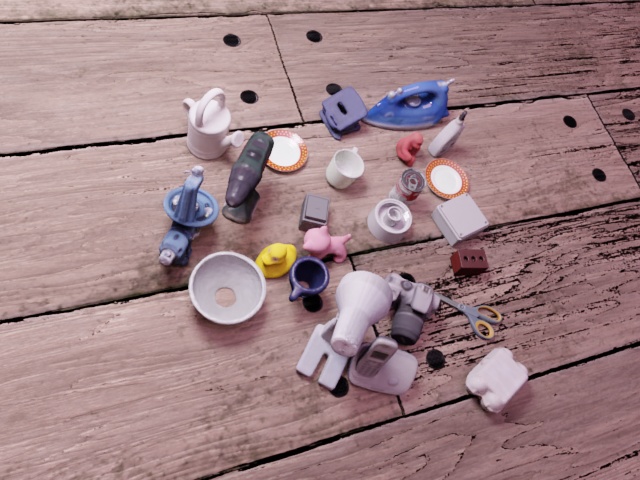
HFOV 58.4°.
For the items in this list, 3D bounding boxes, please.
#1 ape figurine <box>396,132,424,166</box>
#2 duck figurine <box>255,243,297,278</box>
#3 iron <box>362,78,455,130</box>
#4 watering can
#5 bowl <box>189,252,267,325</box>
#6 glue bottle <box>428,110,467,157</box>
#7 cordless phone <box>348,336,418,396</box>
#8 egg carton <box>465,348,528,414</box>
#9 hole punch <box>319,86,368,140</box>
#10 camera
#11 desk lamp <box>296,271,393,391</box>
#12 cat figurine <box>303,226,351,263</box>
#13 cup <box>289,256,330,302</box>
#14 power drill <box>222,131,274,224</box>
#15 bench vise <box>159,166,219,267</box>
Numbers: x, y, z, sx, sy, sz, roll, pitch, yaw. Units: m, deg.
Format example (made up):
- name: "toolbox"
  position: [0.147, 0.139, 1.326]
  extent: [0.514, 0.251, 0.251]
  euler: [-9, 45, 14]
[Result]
- name: "ape figurine"
  position: [0.250, -0.257, 1.555]
  extent: [0.078, 0.092, 0.076]
  euler: [-29, 75, -26]
- name: "duck figurine"
  position: [-0.097, 0.036, 1.317]
  extent: [0.105, 0.086, 0.077]
  euler: [-27, 74, -25]
- name: "iron"
  position: [0.250, -0.389, 1.591]
  extent: [0.259, 0.141, 0.118]
  euler: [-14, 69, -21]
- name: "watering can"
  position: [-0.256, -0.283, 1.366]
  extent: [0.173, 0.194, 0.101]
  euler: [21, 61, -5]
- name: "bowl"
  position: [-0.204, 0.115, 1.254]
  extent: [0.168, 0.074, 0.167]
  euler: [6, 63, -13]
- name: "glue bottle"
  position: [0.359, -0.295, 1.557]
  extent: [0.078, 0.173, 0.037]
  euler: [-28, 75, -25]
- name: "cordless phone"
  position: [0.149, 0.261, 1.219]
  extent: [0.148, 0.185, 0.094]
  euler: [14, 62, -9]
- name: "egg carton"
  position: [0.410, 0.322, 1.328]
  extent: [0.150, 0.069, 0.107]
  euler: [-37, 79, -27]
- name: "hole punch"
  position: [0.063, -0.344, 1.545]
  extent: [0.101, 0.091, 0.108]
  euler: [-24, 73, -24]
- name: "camera"
  position: [0.200, 0.164, 1.329]
  extent: [0.143, 0.100, 0.137]
  euler: [25, 61, -3]
- name: "desk lamp"
  position: [0.056, 0.190, 1.211]
  extent: [0.118, 0.213, 0.203]
  euler: [28, 61, -1]
- name: "cat figurine"
  position: [0.012, 0.005, 1.344]
  extent: [0.128, 0.117, 0.067]
  euler: [-4, 66, -17]
- name: "cup"
  position: [-0.039, 0.105, 1.294]
  extent: [0.091, 0.095, 0.118]
  euler: [35, 61, 3]
- name: "power drill"
  position: [-0.169, -0.126, 1.306]
  extent: [0.075, 0.208, 0.230]
  euler: [20, 61, -5]
- name: "bench vise"
  position: [-0.278, -0.048, 1.230]
  extent: [0.122, 0.219, 0.207]
  euler: [5, 63, -13]
